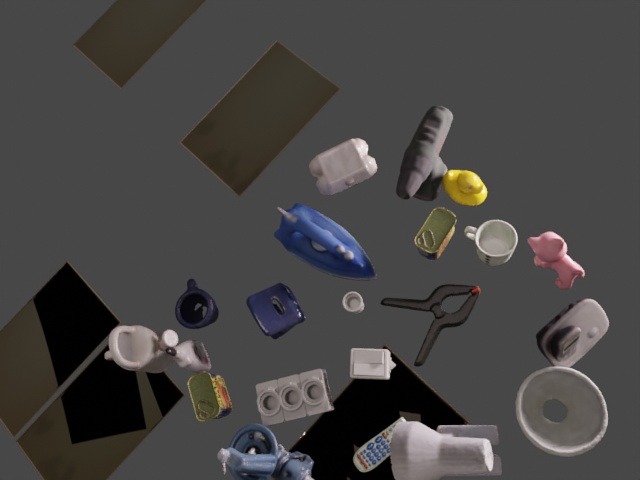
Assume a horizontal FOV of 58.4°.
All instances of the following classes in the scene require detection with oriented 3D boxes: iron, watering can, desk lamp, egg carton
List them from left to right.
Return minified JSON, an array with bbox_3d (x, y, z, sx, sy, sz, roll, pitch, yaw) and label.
[{"bbox_3d":[-0.401,0.238,1.278,0.173,0.194,0.100,-36,70,1],"label":"watering can"},{"bbox_3d":[0.012,0.005,1.280,0.257,0.142,0.119,31,83,18],"label":"iron"},{"bbox_3d":[0.054,-0.172,1.357,0.150,0.069,0.107,-26,71,4],"label":"egg carton"},{"bbox_3d":[0.242,0.401,1.082,0.203,0.214,0.118,-6,74,11],"label":"desk lamp"}]

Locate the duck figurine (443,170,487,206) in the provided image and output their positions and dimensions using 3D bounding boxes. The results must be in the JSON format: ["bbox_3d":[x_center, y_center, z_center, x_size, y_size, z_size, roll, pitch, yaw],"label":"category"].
[{"bbox_3d":[0.323,-0.127,1.278,0.104,0.086,0.077,33,84,19],"label":"duck figurine"}]

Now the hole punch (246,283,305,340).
[{"bbox_3d":[-0.099,0.155,1.289,0.101,0.091,0.108,-34,71,2],"label":"hole punch"}]

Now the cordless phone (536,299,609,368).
[{"bbox_3d":[0.496,0.175,1.104,0.147,0.185,0.094,-45,70,-2],"label":"cordless phone"}]

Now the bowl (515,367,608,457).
[{"bbox_3d":[0.466,0.335,1.125,0.167,0.075,0.167,-3,74,12],"label":"bowl"}]

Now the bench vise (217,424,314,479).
[{"bbox_3d":[-0.105,0.437,1.145,0.207,0.220,0.121,4,76,14],"label":"bench vise"}]

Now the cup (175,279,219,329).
[{"bbox_3d":[-0.277,0.153,1.327,0.091,0.095,0.117,-16,72,8],"label":"cup"}]

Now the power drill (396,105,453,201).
[{"bbox_3d":[0.227,-0.163,1.244,0.075,0.209,0.230,19,80,17],"label":"power drill"}]

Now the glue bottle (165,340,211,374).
[{"bbox_3d":[-0.296,0.253,1.262,0.037,0.173,0.078,-31,71,3],"label":"glue bottle"}]

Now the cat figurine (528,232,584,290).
[{"bbox_3d":[0.489,0.034,1.180,0.067,0.118,0.127,-43,71,-2],"label":"cat figurine"}]
